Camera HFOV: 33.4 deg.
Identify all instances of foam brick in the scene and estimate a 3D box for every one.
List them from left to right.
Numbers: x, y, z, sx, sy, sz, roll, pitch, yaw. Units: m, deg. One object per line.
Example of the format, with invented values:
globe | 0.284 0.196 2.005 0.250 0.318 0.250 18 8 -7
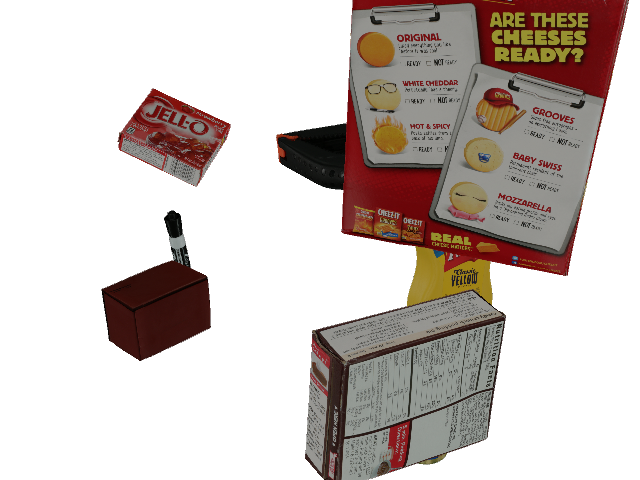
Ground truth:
foam brick | -0.141 0.059 0.922 0.078 0.051 0.053 -24 32 -35

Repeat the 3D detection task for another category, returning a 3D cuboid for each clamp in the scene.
clamp | 0.064 -0.076 0.942 0.210 0.036 0.164 11 35 25

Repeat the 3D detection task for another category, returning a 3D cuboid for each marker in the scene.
marker | -0.158 0.021 1.206 0.020 0.121 0.020 -6 30 3

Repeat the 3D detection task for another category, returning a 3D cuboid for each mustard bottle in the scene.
mustard bottle | 0.146 0.002 1.154 0.096 0.192 0.058 -6 21 -23

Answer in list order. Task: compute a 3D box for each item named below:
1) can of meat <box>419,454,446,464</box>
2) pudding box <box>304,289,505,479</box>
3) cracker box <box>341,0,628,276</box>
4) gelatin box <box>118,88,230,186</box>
can of meat | 0.087 0.115 0.851 0.057 0.084 0.102 13 36 22
pudding box | 0.048 0.084 0.612 0.113 0.090 0.039 -13 31 -29
cracker box | 0.104 -0.091 0.706 0.164 0.214 0.072 11 39 12
gelatin box | -0.144 -0.103 1.054 0.089 0.073 0.030 26 -41 1
